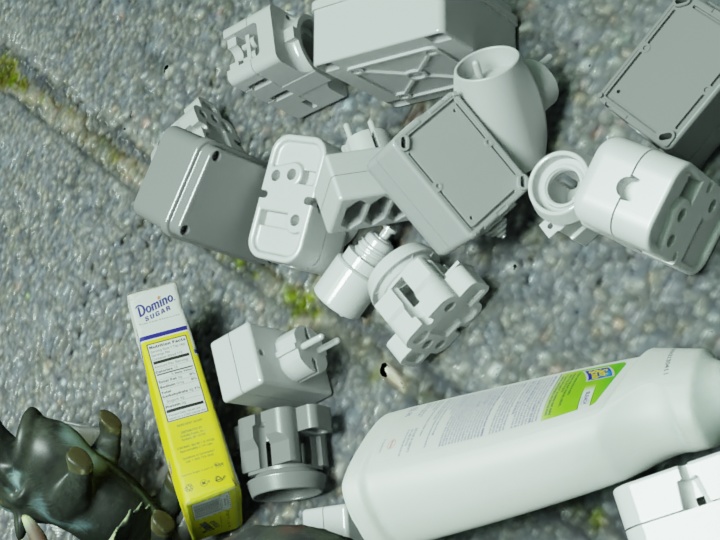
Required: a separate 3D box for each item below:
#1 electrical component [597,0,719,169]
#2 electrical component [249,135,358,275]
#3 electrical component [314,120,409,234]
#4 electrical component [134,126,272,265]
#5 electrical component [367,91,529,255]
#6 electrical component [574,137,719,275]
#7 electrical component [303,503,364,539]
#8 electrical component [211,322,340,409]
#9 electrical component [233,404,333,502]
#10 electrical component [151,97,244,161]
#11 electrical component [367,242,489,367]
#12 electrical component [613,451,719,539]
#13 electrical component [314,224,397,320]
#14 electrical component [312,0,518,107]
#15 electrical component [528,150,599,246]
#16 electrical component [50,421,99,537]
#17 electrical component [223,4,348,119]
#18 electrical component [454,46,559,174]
[{"bbox_3d":[0.205,-0.117,0.651,0.096,0.061,0.061,-52,55,14],"label":"electrical component"},{"bbox_3d":[-0.037,-0.047,0.811,0.054,0.059,0.095,12,86,38],"label":"electrical component"},{"bbox_3d":[0.010,-0.075,0.763,0.047,0.083,0.075,112,143,-59],"label":"electrical component"},{"bbox_3d":[-0.106,-0.055,0.829,0.057,0.113,0.078,27,95,40],"label":"electrical component"},{"bbox_3d":[0.060,-0.056,0.707,0.096,0.062,0.061,50,156,-3],"label":"electrical component"},{"bbox_3d":[0.170,-0.039,0.635,0.059,0.095,0.053,29,96,37],"label":"electrical component"},{"bbox_3d":[0.007,0.200,0.724,0.076,0.047,0.083,-16,70,32],"label":"electrical component"},{"bbox_3d":[-0.049,0.064,0.776,0.076,0.083,0.047,-30,63,27],"label":"electrical component"},{"bbox_3d":[-0.055,0.135,0.780,0.078,0.058,0.057,-21,64,31],"label":"electrical component"},{"bbox_3d":[-0.136,-0.096,0.897,0.057,0.058,0.078,-36,60,21],"label":"electrical component"},{"bbox_3d":[0.042,0.018,0.739,0.078,0.058,0.057,-49,58,16],"label":"electrical component"},{"bbox_3d":[0.198,0.137,0.597,0.095,0.054,0.059,-27,64,28],"label":"electrical component"},{"bbox_3d":[0.000,0.000,0.784,0.040,0.040,0.078,45,105,35],"label":"electrical component"},{"bbox_3d":[0.040,-0.162,0.754,0.109,0.109,0.056,-7,77,35],"label":"electrical component"},{"bbox_3d":[0.138,-0.048,0.686,0.066,0.055,0.048,-44,57,20],"label":"electrical component"},{"bbox_3d":[-0.253,0.177,0.911,0.062,0.061,0.096,4,81,37],"label":"electrical component"},{"bbox_3d":[-0.053,-0.161,0.832,0.056,0.089,0.050,-20,67,31],"label":"electrical component"},{"bbox_3d":[0.106,-0.115,0.720,0.079,0.077,0.043,-41,38,-24],"label":"electrical component"}]
